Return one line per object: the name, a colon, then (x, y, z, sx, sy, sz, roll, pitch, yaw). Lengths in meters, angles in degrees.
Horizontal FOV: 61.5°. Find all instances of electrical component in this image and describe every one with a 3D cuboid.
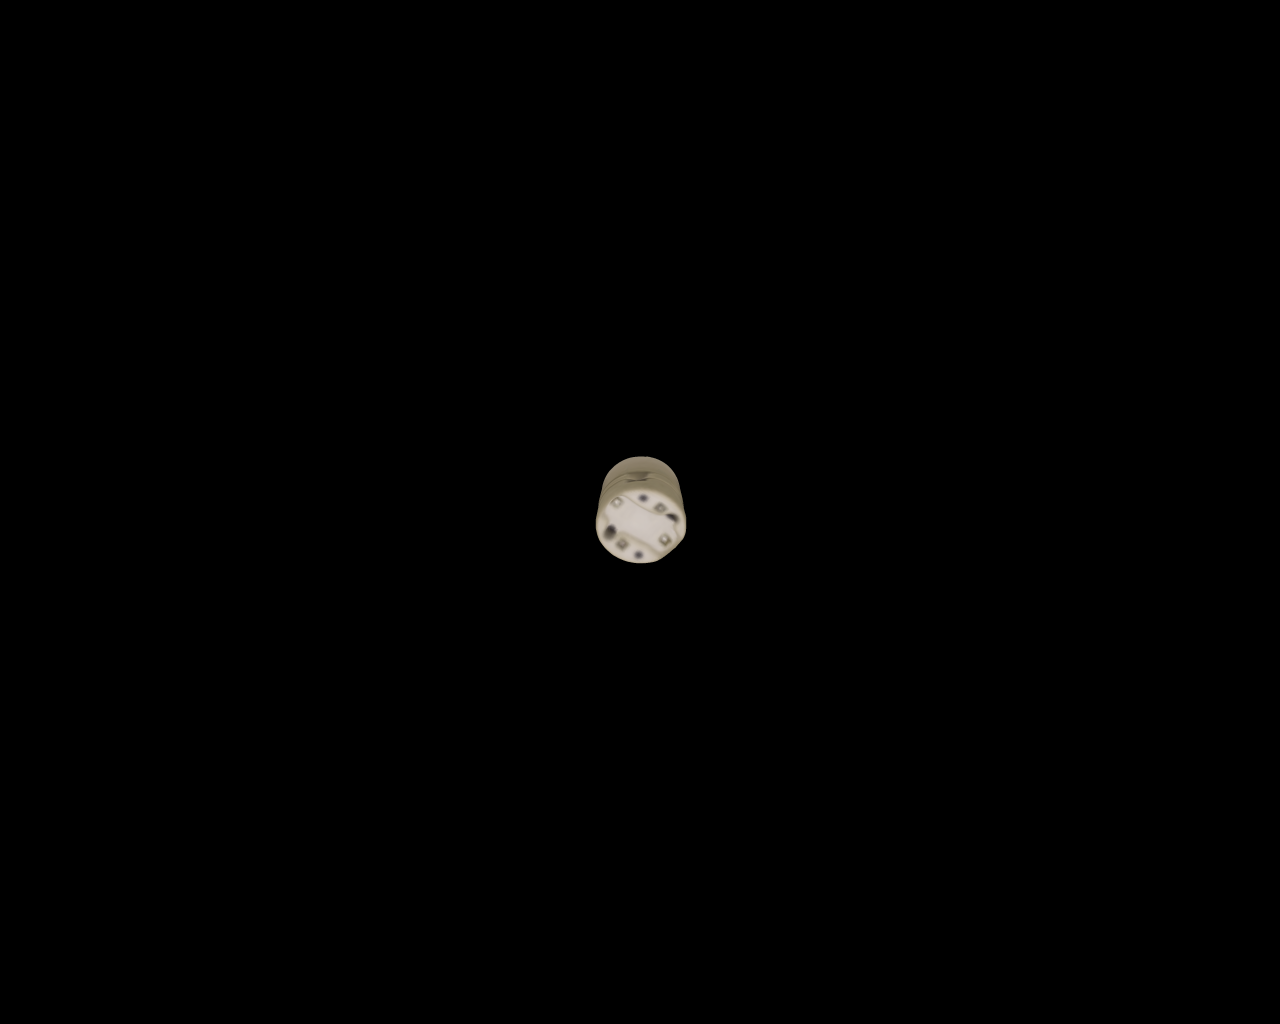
electrical component: (0.001, -0.003, 0.650, 0.055, 0.055, 0.047, 0, 30, 0)
